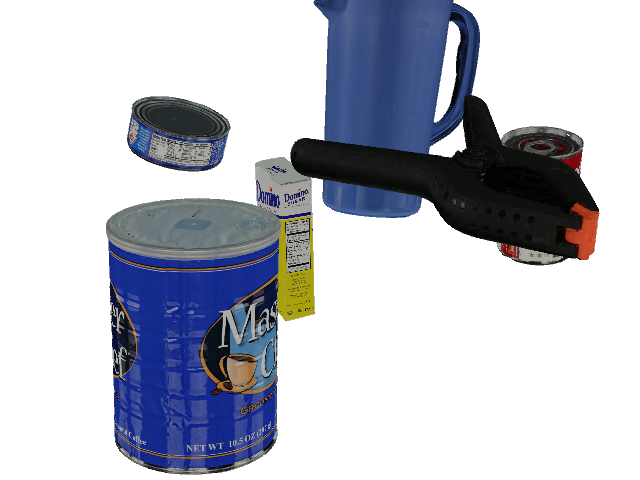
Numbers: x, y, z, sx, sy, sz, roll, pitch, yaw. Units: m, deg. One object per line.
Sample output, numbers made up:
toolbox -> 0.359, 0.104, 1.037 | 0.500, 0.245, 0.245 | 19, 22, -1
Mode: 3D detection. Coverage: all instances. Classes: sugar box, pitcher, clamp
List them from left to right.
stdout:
sugar box -> -0.043, -0.003, 1.280 | 0.048, 0.176, 0.093 | -13, 25, -19
pitcher -> 0.075, -0.150, 1.149 | 0.149, 0.243, 0.144 | 9, 10, 25
clamp -> 0.089, -0.040, 0.685 | 0.164, 0.036, 0.210 | -15, 31, -22

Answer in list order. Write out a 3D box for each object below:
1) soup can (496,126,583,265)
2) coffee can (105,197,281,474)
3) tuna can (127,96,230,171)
soup can -> 0.186, -0.038, 0.914 | 0.068, 0.102, 0.068 | -1, 27, 1
coffee can -> -0.076, 0.055, 0.649 | 0.103, 0.140, 0.103 | 1, 18, -1
tuna can -> -0.123, -0.092, 0.922 | 0.086, 0.034, 0.086 | 13, 26, -6
